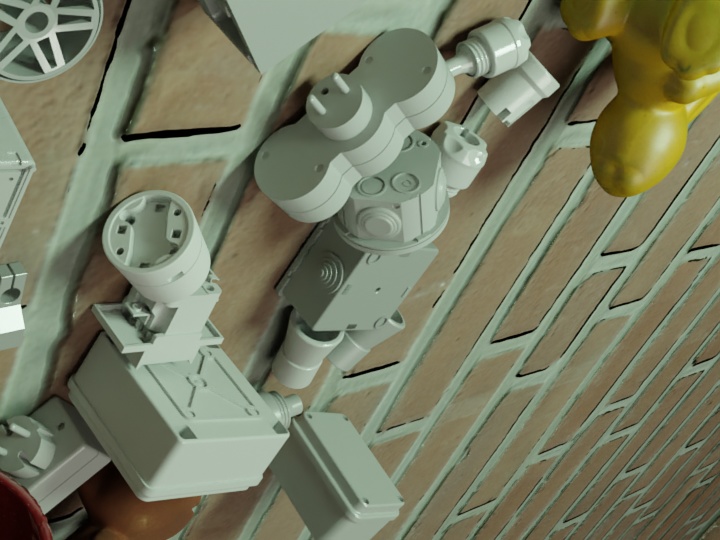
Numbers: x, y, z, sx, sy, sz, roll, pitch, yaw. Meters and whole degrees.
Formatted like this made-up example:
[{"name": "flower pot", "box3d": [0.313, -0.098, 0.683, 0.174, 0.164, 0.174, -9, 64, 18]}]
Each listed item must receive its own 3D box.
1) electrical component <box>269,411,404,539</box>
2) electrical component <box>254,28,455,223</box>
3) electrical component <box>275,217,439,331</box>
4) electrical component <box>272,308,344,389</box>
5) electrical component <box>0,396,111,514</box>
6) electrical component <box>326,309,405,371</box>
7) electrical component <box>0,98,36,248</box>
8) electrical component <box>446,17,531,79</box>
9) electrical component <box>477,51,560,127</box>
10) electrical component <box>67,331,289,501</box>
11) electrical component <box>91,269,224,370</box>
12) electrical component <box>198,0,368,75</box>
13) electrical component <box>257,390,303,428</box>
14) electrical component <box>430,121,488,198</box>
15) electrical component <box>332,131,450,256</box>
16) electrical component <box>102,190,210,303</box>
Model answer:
[{"name": "electrical component", "box3d": [-0.023, 0.185, 0.957, 0.057, 0.113, 0.078, -47, 150, 17]}, {"name": "electrical component", "box3d": [-0.009, -0.094, 0.655, 0.138, 0.052, 0.074, -42, 151, 3]}, {"name": "electrical component", "box3d": [0.000, 0.000, 0.797, 0.100, 0.048, 0.099, 3, 129, -51]}, {"name": "electrical component", "box3d": [-0.044, 0.062, 0.841, 0.044, 0.044, 0.065, -14, 146, -38]}, {"name": "electrical component", "box3d": [-0.217, 0.119, 0.710, 0.066, 0.047, 0.076, -39, 151, -3]}, {"name": "electrical component", "box3d": [-0.001, 0.051, 0.875, 0.065, 0.044, 0.044, -43, 151, 15]}, {"name": "electrical component", "box3d": [-0.204, -0.037, 0.506, 0.062, 0.061, 0.096, -8, 145, -44]}, {"name": "electrical component", "box3d": [0.080, -0.143, 0.712, 0.061, 0.035, 0.035, -27, 148, -18]}, {"name": "electrical component", "box3d": [0.111, -0.129, 0.761, 0.046, 0.040, 0.040, -42, 151, 14]}, {"name": "electrical component", "box3d": [-0.122, 0.096, 0.726, 0.109, 0.108, 0.056, 8, 122, -53]}, {"name": "electrical component", "box3d": [-0.125, 0.025, 0.696, 0.081, 0.042, 0.063, -3, 130, -48]}, {"name": "electrical component", "box3d": [-0.047, -0.177, 0.489, 0.089, 0.061, 0.150, -36, 150, -7]}, {"name": "electrical component", "box3d": [-0.076, 0.118, 0.877, 0.062, 0.043, 0.043, -17, 143, -37]}, {"name": "electrical component", "box3d": [0.061, -0.072, 0.776, 0.043, 0.043, 0.062, -4, 136, -47]}, {"name": "electrical component", "box3d": [0.019, -0.053, 0.718, 0.080, 0.080, 0.051, -30, 143, -18]}, {"name": "electrical component", "box3d": [-0.119, -0.012, 0.640, 0.055, 0.055, 0.047, -35, 154, -9]}]
